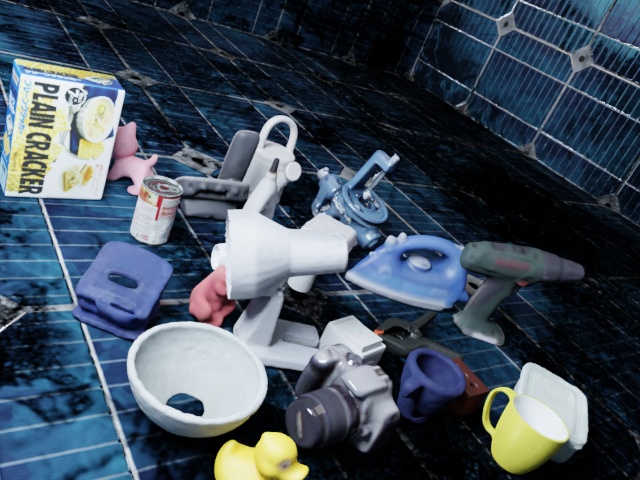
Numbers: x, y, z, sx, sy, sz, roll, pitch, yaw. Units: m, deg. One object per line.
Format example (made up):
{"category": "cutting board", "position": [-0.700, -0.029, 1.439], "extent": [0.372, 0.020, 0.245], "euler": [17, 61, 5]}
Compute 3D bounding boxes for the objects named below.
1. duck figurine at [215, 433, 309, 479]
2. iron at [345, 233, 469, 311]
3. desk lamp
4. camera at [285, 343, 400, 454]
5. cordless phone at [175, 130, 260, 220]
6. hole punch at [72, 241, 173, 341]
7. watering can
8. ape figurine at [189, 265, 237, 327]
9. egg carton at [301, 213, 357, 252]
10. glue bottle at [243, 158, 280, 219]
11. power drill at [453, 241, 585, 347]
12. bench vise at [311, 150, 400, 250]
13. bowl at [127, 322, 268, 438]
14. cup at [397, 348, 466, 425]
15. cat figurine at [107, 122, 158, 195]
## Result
{"category": "duck figurine", "position": [-0.060, 0.245, 0.626], "extent": [0.104, 0.086, 0.078], "euler": [29, 27, 10]}
{"category": "iron", "position": [0.190, 0.045, 1.141], "extent": [0.259, 0.141, 0.118], "euler": [12, 28, -22]}
{"category": "desk lamp", "position": [-0.059, 0.067, 0.813], "extent": [0.204, 0.213, 0.117], "euler": [13, 28, -21]}
{"category": "camera", "position": [0.018, 0.205, 0.747], "extent": [0.137, 0.101, 0.142], "euler": [-4, 37, -43]}
{"category": "cordless phone", "position": [-0.199, -0.137, 1.110], "extent": [0.148, 0.185, 0.094], "euler": [1, 34, -38]}
{"category": "hole punch", "position": [-0.266, 0.067, 0.781], "extent": [0.108, 0.091, 0.101], "euler": [22, 26, -4]}
{"category": "watering can", "position": [-0.100, -0.177, 1.254], "extent": [0.172, 0.194, 0.101], "euler": [35, 28, 21]}
{"category": "ape figurine", "position": [-0.153, 0.079, 0.851], "extent": [0.078, 0.092, 0.076], "euler": [-2, 36, -41]}
{"category": "egg carton", "position": [0.011, 0.004, 1.151], "extent": [0.107, 0.069, 0.150], "euler": [28, 27, 9]}
{"category": "glue bottle", "position": [-0.107, -0.079, 1.090], "extent": [0.037, 0.173, 0.078], "euler": [34, 28, 21]}
{"category": "power drill", "position": [0.361, 0.099, 1.106], "extent": [0.230, 0.208, 0.075], "euler": [20, 26, -8]}
{"category": "bench vise", "position": [0.074, -0.114, 1.253], "extent": [0.207, 0.219, 0.122], "euler": [30, 27, 13]}
{"category": "bowl", "position": [-0.151, 0.178, 0.688], "extent": [0.167, 0.075, 0.167], "euler": [19, 27, -10]}
{"category": "cup", "position": [0.144, 0.223, 0.825], "extent": [0.118, 0.095, 0.091], "euler": [-8, 40, -47]}
{"category": "cat figurine", "position": [-0.367, -0.165, 1.100], "extent": [0.127, 0.118, 0.067], "euler": [28, 27, 9]}
